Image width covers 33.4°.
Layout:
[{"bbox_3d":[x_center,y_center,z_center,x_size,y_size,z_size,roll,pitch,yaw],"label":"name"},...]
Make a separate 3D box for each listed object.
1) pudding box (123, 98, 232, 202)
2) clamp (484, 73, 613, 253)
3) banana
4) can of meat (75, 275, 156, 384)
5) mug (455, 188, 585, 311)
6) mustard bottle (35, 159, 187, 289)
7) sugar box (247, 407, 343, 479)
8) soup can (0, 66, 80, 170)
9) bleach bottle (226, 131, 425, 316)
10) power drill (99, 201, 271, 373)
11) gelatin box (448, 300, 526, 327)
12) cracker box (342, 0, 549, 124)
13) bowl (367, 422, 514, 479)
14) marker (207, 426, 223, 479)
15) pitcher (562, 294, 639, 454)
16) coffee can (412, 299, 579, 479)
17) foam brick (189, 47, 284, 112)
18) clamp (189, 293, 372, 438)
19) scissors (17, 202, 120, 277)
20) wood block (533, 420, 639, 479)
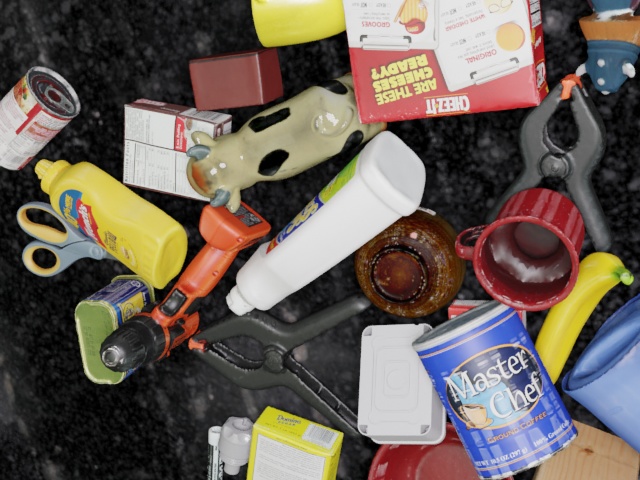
[{"bbox_3d":[-0.151,-0.094,1.120,0.114,0.039,0.090,13,113,20],"label":"pudding box"},{"bbox_3d":[0.210,-0.068,0.988,0.120,0.039,0.171,1,109,16],"label":"clamp"},{"bbox_3d":[0.236,0.074,1.002,0.037,0.069,0.198,22,133,2],"label":"banana"},{"bbox_3d":[-0.223,0.100,1.182,0.057,0.083,0.102,-1,106,22],"label":"can of meat"},{"bbox_3d":[0.181,0.004,0.965,0.117,0.081,0.093,0,116,23],"label":"mug"},{"bbox_3d":[-0.231,-0.031,1.148,0.192,0.058,0.096,34,149,16],"label":"mustard bottle"},{"bbox_3d":[-0.033,0.276,1.174,0.093,0.048,0.176,18,123,15],"label":"sugar box"},{"bbox_3d":[-0.318,-0.130,1.157,0.102,0.068,0.068,-38,90,27],"label":"soup can"},{"bbox_3d":[-0.007,0.001,1.054,0.068,0.102,0.251,42,121,-12],"label":"bleach bottle"},{"bbox_3d":[-0.138,0.047,1.089,0.057,0.184,0.188,40,106,4],"label":"power drill"},{"bbox_3d":[0.168,0.105,1.062,0.073,0.030,0.089,1,106,20],"label":"gelatin box"},{"bbox_3d":[0.104,-0.218,0.925,0.164,0.072,0.214,-3,106,23],"label":"cracker box"},{"bbox_3d":[0.132,0.260,1.101,0.162,0.055,0.162,2,96,25],"label":"bowl"},{"bbox_3d":[-0.122,0.273,1.232,0.020,0.020,0.121,11,110,18],"label":"marker"},{"bbox_3d":[0.351,0.163,0.950,0.243,0.149,0.145,43,109,1],"label":"pitcher"},{"bbox_3d":[0.162,0.137,0.991,0.103,0.102,0.140,-27,88,26],"label":"coffee can"},{"bbox_3d":[-0.083,-0.161,1.065,0.078,0.053,0.051,-3,105,23],"label":"foam brick"},{"bbox_3d":[-0.038,0.113,1.140,0.210,0.036,0.165,14,112,15],"label":"clamp"},{"bbox_3d":[-0.263,0.025,1.213,0.202,0.016,0.096,29,116,11],"label":"scissors"},{"bbox_3d":[0.234,0.256,0.985,0.091,0.205,0.090,20,112,14],"label":"wood block"}]
